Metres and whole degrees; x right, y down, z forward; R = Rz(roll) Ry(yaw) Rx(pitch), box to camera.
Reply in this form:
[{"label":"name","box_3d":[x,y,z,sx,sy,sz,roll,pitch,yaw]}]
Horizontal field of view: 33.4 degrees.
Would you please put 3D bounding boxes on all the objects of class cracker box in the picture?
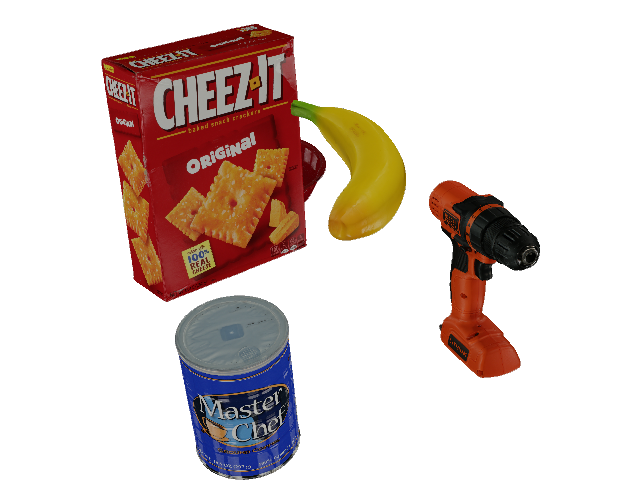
[{"label":"cracker box","box_3d":[-0.098,-0.072,0.967,0.163,0.214,0.072,-21,31,-32]}]

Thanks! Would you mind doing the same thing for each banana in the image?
[{"label":"banana","box_3d":[0.025,-0.048,0.735,0.069,0.037,0.198,-4,28,-8]}]

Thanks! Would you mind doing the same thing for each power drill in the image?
[{"label":"power drill","box_3d":[0.173,0.045,1.116,0.057,0.188,0.185,-11,25,-16]}]

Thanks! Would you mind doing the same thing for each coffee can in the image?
[{"label":"coffee can","box_3d":[-0.075,0.137,0.994,0.103,0.140,0.103,-3,36,2]}]

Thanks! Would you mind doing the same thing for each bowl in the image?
[{"label":"bowl","box_3d":[-0.073,-0.068,1.307,0.162,0.055,0.162,-2,34,1]}]
